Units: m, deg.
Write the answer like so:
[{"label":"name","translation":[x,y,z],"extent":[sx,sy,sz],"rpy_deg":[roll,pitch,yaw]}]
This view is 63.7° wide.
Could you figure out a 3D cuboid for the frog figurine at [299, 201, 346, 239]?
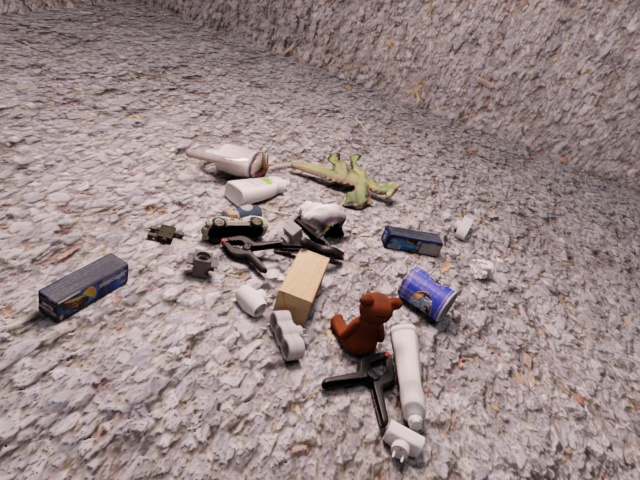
[{"label":"frog figurine","translation":[0.005,-0.085,1.683],"extent":[0.138,0.120,0.162],"rpy_deg":[-20,57,-20]}]

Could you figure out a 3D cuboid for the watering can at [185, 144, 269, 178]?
[{"label":"watering can","translation":[-0.306,-0.275,1.785],"extent":[0.225,0.103,0.350],"rpy_deg":[15,12,10]}]

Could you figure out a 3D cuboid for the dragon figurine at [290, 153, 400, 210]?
[{"label":"dragon figurine","translation":[0.104,-0.212,1.956],"extent":[0.411,0.119,0.248],"rpy_deg":[-2,44,-16]}]
